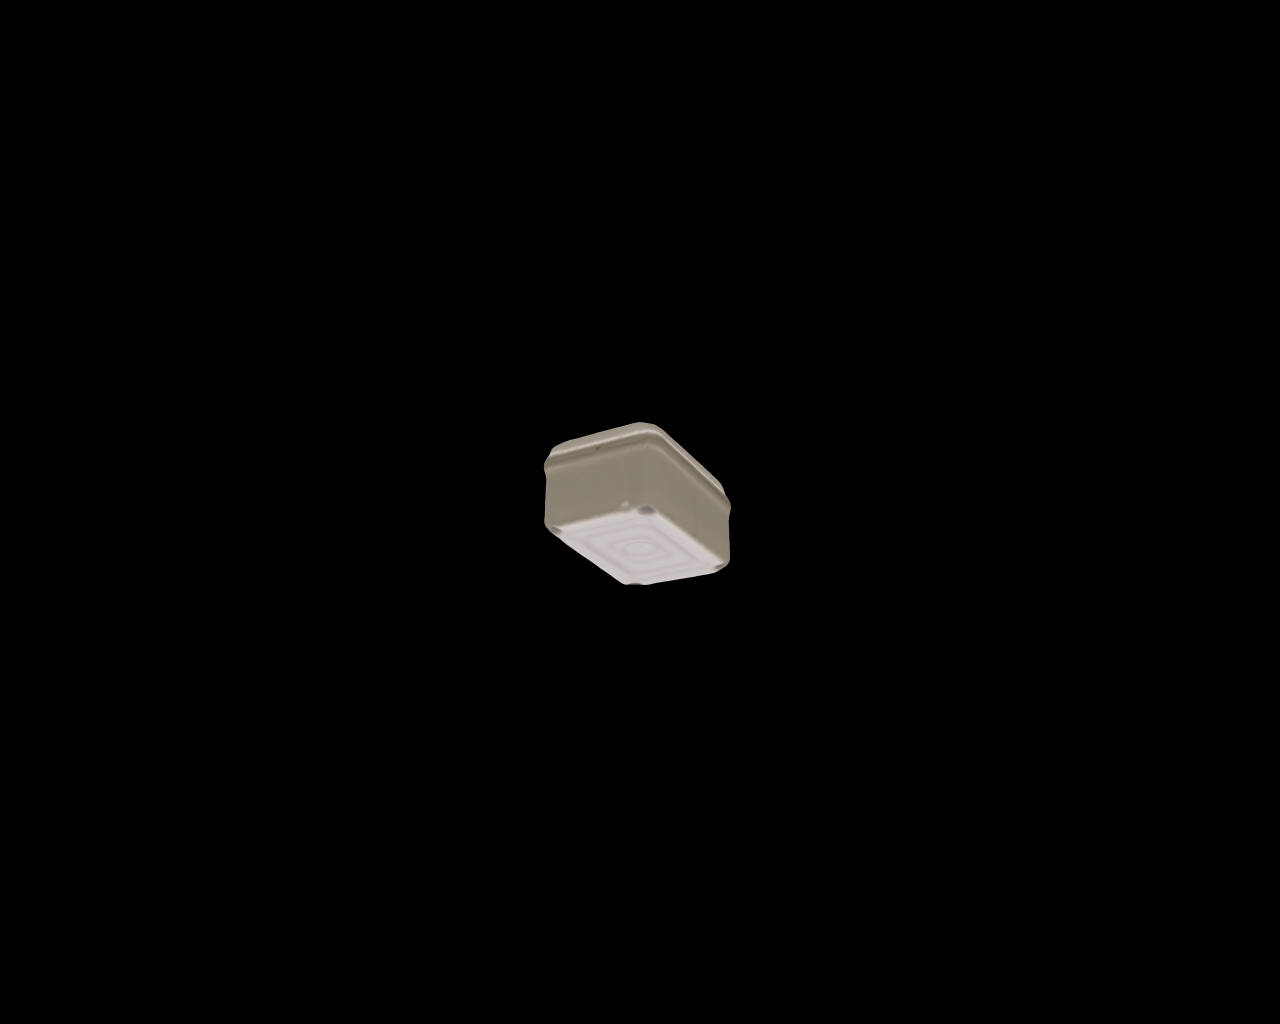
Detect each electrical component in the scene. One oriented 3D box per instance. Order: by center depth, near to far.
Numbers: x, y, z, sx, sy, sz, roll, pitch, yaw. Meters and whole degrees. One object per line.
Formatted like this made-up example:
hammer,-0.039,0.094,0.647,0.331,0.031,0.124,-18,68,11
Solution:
electrical component,0.001,-0.003,0.650,0.078,0.057,0.113,-12,-27,25
